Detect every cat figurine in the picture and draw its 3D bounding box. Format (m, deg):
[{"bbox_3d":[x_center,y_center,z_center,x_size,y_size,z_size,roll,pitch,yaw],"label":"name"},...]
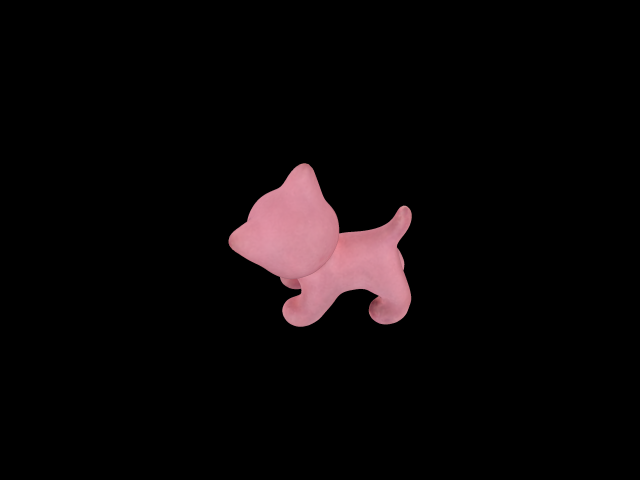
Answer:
[{"bbox_3d":[0.004,0.001,0.400,0.128,0.118,0.067,-4,43,-4],"label":"cat figurine"}]
